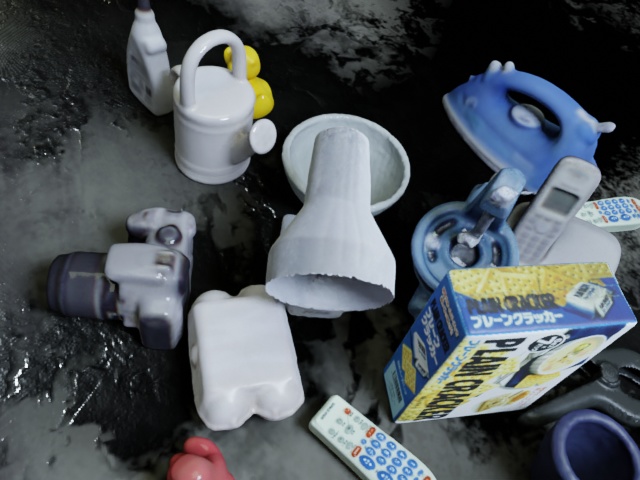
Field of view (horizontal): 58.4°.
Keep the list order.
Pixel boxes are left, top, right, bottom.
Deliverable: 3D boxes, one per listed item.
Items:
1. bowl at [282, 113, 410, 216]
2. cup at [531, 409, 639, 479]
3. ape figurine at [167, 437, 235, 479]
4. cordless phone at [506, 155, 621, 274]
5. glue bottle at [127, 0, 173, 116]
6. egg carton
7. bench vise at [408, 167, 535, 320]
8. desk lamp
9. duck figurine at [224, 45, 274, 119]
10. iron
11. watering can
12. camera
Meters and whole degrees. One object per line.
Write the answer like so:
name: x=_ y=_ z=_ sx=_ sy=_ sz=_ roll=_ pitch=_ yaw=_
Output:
bowl: x=0.029 y=-0.083 z=0.749 sx=0.167 sy=0.075 sz=0.167 roll=6 pitch=54 yaw=-8
cup: x=0.248 y=0.236 z=0.555 sx=0.091 sy=0.095 sz=0.118 roll=18 pitch=53 yaw=1
ape figurine: x=-0.109 y=0.210 z=0.498 sx=0.076 sy=0.092 sz=0.078 roll=32 pitch=55 yaw=11
cordless phone: x=0.303 y=-0.010 z=0.687 sx=0.147 sy=0.185 sz=0.094 roll=20 pitch=53 yaw=3
glue bottle: x=-0.226 y=-0.251 z=0.754 sx=0.037 sy=0.173 sz=0.078 roll=-33 pitch=67 yaw=-29
egg carton: x=-0.079 y=0.117 z=0.586 sx=0.107 sy=0.069 sz=0.150 roll=-6 pitch=56 yaw=-16
bench vise: x=0.172 y=-0.026 z=0.649 sx=0.121 sy=0.220 sz=0.207 roll=15 pitch=53 yaw=-1
desk lamp: x=0.005 y=0.002 z=0.597 sx=0.118 sy=0.213 sz=0.203 roll=7 pitch=54 yaw=-7
duck figurine: x=-0.106 y=-0.233 z=0.821 sx=0.078 sy=0.086 sz=0.104 roll=-28 pitch=65 yaw=-28
iron: x=0.296 y=-0.183 z=0.837 sx=0.119 sy=0.141 sz=0.257 roll=-34 pitch=68 yaw=-30
watering can: x=-0.123 y=-0.164 z=0.700 sx=0.172 sy=0.194 sz=0.101 roll=24 pitch=54 yaw=6
camera: x=-0.205 y=0.030 z=0.602 sx=0.137 sy=0.101 sz=0.143 roll=5 pitch=54 yaw=-9
